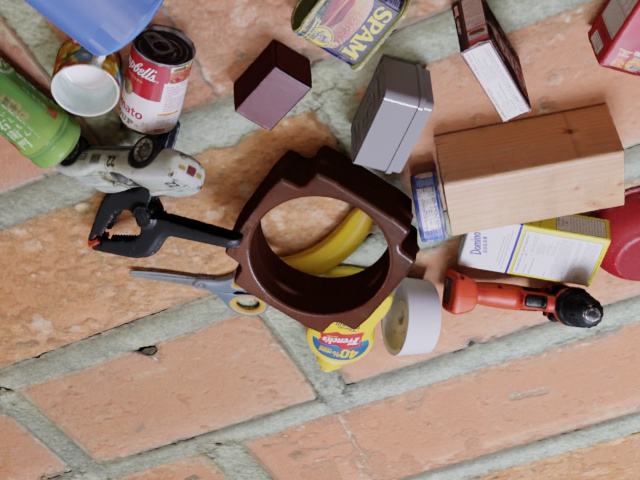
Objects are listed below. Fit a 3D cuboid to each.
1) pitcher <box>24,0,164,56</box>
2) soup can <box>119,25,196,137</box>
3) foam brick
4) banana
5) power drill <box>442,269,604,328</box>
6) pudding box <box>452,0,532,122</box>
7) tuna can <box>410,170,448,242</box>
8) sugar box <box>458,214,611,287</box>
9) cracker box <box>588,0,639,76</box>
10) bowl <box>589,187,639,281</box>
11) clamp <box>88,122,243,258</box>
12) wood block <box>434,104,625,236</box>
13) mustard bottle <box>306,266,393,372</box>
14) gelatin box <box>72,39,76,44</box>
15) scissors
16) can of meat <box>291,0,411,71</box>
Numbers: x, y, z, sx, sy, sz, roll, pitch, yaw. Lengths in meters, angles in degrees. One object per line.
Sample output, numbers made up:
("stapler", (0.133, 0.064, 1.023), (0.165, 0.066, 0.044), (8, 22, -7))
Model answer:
("pitcher", (-0.250, -0.292, 0.972), (0.149, 0.145, 0.242), (-27, 127, 32))
("soup can", (-0.178, -0.171, 1.156), (0.068, 0.068, 0.102), (9, 135, -14))
("foam brick", (-0.053, -0.170, 1.178), (0.051, 0.053, 0.078), (27, 128, -29))
("banana", (-0.003, 0.013, 1.384), (0.198, 0.037, 0.069), (-25, 133, 20))
("power drill", (0.261, 0.080, 1.397), (0.187, 0.184, 0.057), (8, 91, -4))
("pudding box", (0.184, -0.196, 1.143), (0.039, 0.090, 0.113), (-25, 132, 22))
("tuna can", (0.133, -0.041, 1.304), (0.034, 0.086, 0.086), (-10, 136, 8))
("sugar box", (0.273, 0.003, 1.371), (0.176, 0.048, 0.093), (12, 135, 2))
("cracker box", (0.404, -0.262, 1.106), (0.164, 0.072, 0.214), (12, 133, -17))
("bowl", (0.425, 0.004, 1.396), (0.162, 0.055, 0.162), (-3, 136, -3))
("clamp", (-0.206, -0.044, 1.286), (0.210, 0.036, 0.164), (-16, 102, 31))
("wood block", (0.247, -0.083, 1.266), (0.206, 0.091, 0.090), (-10, 136, 7))
("mustard bottle", (0.032, 0.120, 1.483), (0.096, 0.058, 0.192), (12, 135, -7))
("gelatin box", (-0.234, -0.251, 1.096), (0.073, 0.030, 0.089), (-11, 136, 7))
("scissors", (-0.152, 0.071, 1.448), (0.201, 0.016, 0.096), (-2, 136, -2))
("can of meat", (0.030, -0.239, 1.111), (0.083, 0.057, 0.102), (26, 128, -24))
